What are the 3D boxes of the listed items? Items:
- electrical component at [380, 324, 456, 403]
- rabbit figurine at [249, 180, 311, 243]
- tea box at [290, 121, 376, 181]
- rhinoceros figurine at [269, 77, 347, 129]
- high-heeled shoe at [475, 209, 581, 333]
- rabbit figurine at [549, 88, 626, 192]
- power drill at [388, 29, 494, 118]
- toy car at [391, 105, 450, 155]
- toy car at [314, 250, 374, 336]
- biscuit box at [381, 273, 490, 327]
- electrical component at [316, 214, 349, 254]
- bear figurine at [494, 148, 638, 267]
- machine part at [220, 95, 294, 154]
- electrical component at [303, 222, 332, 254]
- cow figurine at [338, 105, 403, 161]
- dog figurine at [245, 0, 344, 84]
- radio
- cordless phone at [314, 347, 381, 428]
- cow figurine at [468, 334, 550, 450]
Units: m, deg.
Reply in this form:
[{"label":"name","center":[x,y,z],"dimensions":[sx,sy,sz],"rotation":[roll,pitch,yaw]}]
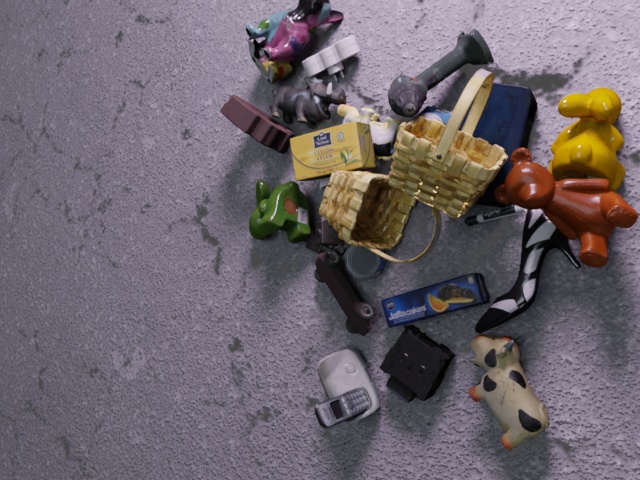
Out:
[{"label":"electrical component","center":[0.191,0.254,1.076],"dimensions":[0.115,0.058,0.134],"rotation":[32,101,31]},{"label":"rabbit figurine","center":[-0.116,-0.063,1.253],"dimensions":[0.170,0.121,0.159],"rotation":[-23,65,48]},{"label":"tea box","center":[0.026,-0.185,1.142],"dimensions":[0.170,0.068,0.098],"rotation":[-9,90,34]},{"label":"rhinoceros figurine","center":[-0.027,-0.319,1.247],"dimensions":[0.191,0.073,0.112],"rotation":[10,89,32]},{"label":"high-heeled shoe","center":[0.352,0.051,0.986],"dimensions":[0.249,0.086,0.145],"rotation":[-40,65,15]},{"label":"rabbit figurine","center":[0.458,-0.188,0.918],"dimensions":[0.122,0.162,0.173],"rotation":[16,76,43]},{"label":"power drill","center":[0.225,-0.311,1.037],"dimensions":[0.207,0.232,0.086],"rotation":[-39,106,10]},{"label":"toy car","center":[0.209,-0.194,1.079],"dimensions":[0.109,0.103,0.161],"rotation":[31,103,28]},{"label":"toy car","center":[0.054,0.112,1.160],"dimensions":[0.202,0.053,0.089],"rotation":[56,146,21]},{"label":"biscuit box","center":[0.226,0.121,1.065],"dimensions":[0.203,0.059,0.063],"rotation":[-21,75,28]},{"label":"electrical component","center":[0.033,-0.019,1.190],"dimensions":[0.045,0.078,0.102],"rotation":[-9,74,54]},{"label":"bear figurine","center":[0.390,-0.061,0.879],"dimensions":[0.196,0.132,0.120],"rotation":[24,125,5]},{"label":"machine part","center":[-0.145,-0.273,1.260],"dimensions":[0.179,0.179,0.056],"rotation":[40,104,27]},{"label":"electrical component","center":[-0.003,-0.004,1.233],"dimensions":[0.094,0.021,0.063],"rotation":[28,99,30]},{"label":"cow figurine","center":[0.102,-0.234,1.168],"dimensions":[0.168,0.068,0.098],"rotation":[27,105,30]},{"label":"dog figurine","center":[-0.055,-0.487,1.265],"dimensions":[0.219,0.191,0.108],"rotation":[-34,77,-10]},{"label":"radio","center":[0.324,-0.181,1.027],"dimensions":[0.131,0.073,0.229],"rotation":[14,95,30]},{"label":"cordless phone","center":[0.030,0.304,1.093],"dimensions":[0.089,0.184,0.146],"rotation":[-35,70,28]},{"label":"cow figurine","center":[0.339,0.258,0.972],"dimensions":[0.127,0.085,0.195],"rotation":[-42,64,27]}]
